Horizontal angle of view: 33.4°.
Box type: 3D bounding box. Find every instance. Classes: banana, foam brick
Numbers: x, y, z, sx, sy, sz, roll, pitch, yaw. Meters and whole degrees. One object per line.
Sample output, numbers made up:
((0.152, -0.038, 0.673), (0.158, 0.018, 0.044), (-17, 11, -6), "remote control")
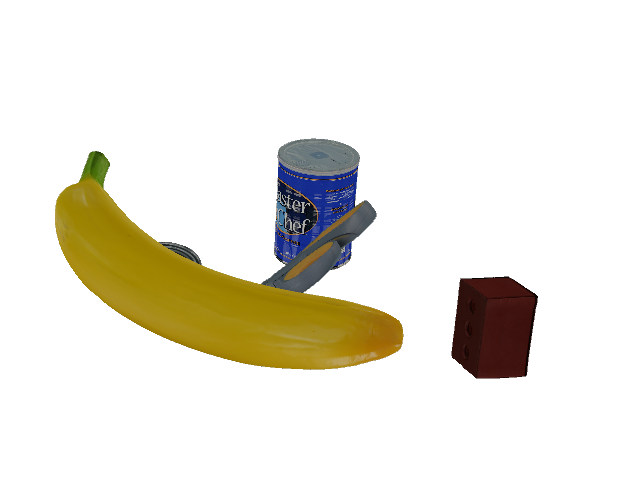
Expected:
((-0.059, 0.016, 0.496), (0.198, 0.069, 0.037), (30, -26, 22), "banana")
((0.152, 0.076, 0.941), (0.051, 0.078, 0.053), (-3, 18, -20), "foam brick")

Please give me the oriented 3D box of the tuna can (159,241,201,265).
((-0.169, 0.039, 1.134), (0.086, 0.034, 0.086), (3, 36, -2), "tuna can")

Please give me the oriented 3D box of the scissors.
((-0.036, 0.040, 0.801), (0.202, 0.016, 0.096), (-40, 8, 27), "scissors")

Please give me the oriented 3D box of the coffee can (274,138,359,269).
((-0.006, -0.046, 1.359), (0.103, 0.140, 0.103), (3, 27, -2), "coffee can")
